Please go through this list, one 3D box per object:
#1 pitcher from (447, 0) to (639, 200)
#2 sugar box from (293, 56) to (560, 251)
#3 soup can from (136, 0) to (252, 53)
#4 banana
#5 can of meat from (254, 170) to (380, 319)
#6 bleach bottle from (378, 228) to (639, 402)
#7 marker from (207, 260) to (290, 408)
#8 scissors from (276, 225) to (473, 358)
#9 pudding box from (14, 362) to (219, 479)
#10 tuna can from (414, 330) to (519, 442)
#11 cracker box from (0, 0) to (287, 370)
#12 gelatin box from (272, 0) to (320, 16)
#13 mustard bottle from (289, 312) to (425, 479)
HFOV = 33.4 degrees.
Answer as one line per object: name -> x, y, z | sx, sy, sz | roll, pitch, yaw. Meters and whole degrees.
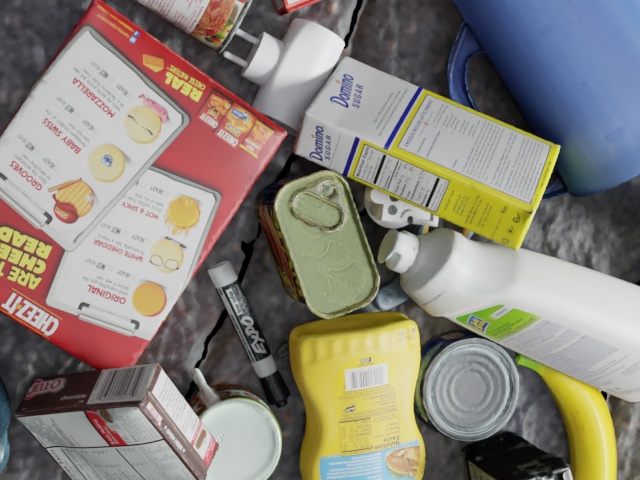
pitcher -> 0.174, -0.157, 0.811 | 0.149, 0.145, 0.243 | -41, 99, -29
sugar box -> 0.078, -0.065, 0.776 | 0.176, 0.093, 0.048 | 23, 131, 9
soup can -> -0.100, -0.188, 0.760 | 0.102, 0.069, 0.068 | 27, 86, -14
banana -> 0.211, 0.180, 0.884 | 0.070, 0.037, 0.198 | -11, 94, 8
can of meat -> -0.005, 0.001, 0.788 | 0.057, 0.084, 0.102 | -21, 99, -13
bleach bottle -> 0.164, 0.047, 0.812 | 0.250, 0.103, 0.068 | 23, 55, -16
marker -> -0.052, 0.073, 0.813 | 0.020, 0.020, 0.121 | -26, 99, -12
scissors -> 0.054, 0.025, 0.841 | 0.201, 0.016, 0.096 | -11, 95, -14
pudding box -> -0.140, 0.132, 0.739 | 0.090, 0.114, 0.039 | 60, 35, -34
tuna can -> 0.115, 0.117, 0.853 | 0.086, 0.034, 0.086 | -1, 93, -15
cracker box -> -0.151, -0.034, 0.754 | 0.164, 0.072, 0.213 | 34, 85, -14
gelatin box -> -0.013, -0.223, 0.801 | 0.073, 0.030, 0.089 | -25, 98, -14
mustard bottle -> 0.032, 0.155, 0.815 | 0.096, 0.058, 0.191 | -8, 102, -16
